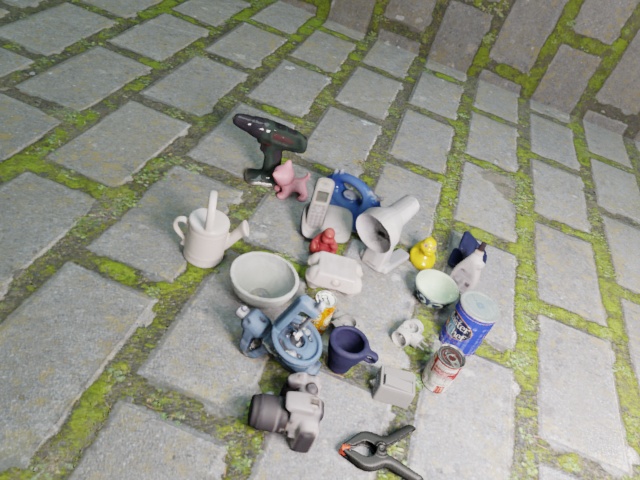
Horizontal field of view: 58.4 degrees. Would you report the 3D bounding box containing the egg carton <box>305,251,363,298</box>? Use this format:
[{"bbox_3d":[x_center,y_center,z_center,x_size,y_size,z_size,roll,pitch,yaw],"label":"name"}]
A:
[{"bbox_3d":[0.036,0.089,1.469,0.150,0.069,0.107,14,39,-7],"label":"egg carton"}]

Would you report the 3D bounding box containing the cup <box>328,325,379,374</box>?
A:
[{"bbox_3d":[0.065,0.256,1.263,0.117,0.095,0.092,26,39,7],"label":"cup"}]

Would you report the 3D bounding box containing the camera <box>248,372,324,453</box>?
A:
[{"bbox_3d":[-0.066,0.323,1.119,0.137,0.101,0.143,12,39,-10],"label":"camera"}]

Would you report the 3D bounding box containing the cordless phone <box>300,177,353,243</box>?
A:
[{"bbox_3d":[0.030,-0.084,1.579,0.148,0.185,0.094,7,40,-16],"label":"cordless phone"}]

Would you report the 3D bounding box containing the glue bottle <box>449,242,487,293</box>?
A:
[{"bbox_3d":[0.416,0.072,1.575,0.078,0.173,0.037,39,42,23],"label":"glue bottle"}]

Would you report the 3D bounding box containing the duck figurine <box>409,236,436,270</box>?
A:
[{"bbox_3d":[0.306,0.027,1.649,0.077,0.086,0.104,17,38,-5],"label":"duck figurine"}]

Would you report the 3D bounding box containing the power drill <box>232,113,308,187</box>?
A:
[{"bbox_3d":[-0.160,-0.263,1.690,0.230,0.208,0.075,6,40,-18],"label":"power drill"}]

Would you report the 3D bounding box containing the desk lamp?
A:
[{"bbox_3d":[0.180,-0.017,1.544,0.117,0.213,0.204,39,42,23],"label":"desk lamp"}]

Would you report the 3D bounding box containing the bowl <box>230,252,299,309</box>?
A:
[{"bbox_3d":[-0.138,0.108,1.365,0.167,0.075,0.167,12,39,-10],"label":"bowl"}]

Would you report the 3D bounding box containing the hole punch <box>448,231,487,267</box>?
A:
[{"bbox_3d":[0.446,0.040,1.692,0.101,0.091,0.109,27,39,8],"label":"hole punch"}]

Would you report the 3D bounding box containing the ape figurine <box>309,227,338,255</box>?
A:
[{"bbox_3d":[0.014,0.006,1.541,0.078,0.092,0.076,18,38,-3],"label":"ape figurine"}]

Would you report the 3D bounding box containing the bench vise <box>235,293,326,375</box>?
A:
[{"bbox_3d":[-0.078,0.185,1.182,0.207,0.220,0.121,16,38,-5],"label":"bench vise"}]

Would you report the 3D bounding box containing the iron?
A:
[{"bbox_3d":[0.087,-0.135,1.701,0.119,0.141,0.257,-22,54,-41],"label":"iron"}]

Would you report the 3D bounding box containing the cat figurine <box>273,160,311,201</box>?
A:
[{"bbox_3d":[-0.088,-0.181,1.697,0.128,0.118,0.067,2,42,-22],"label":"cat figurine"}]

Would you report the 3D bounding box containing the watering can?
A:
[{"bbox_3d":[-0.261,-0.034,1.384,0.173,0.194,0.100,-4,44,-28],"label":"watering can"}]
